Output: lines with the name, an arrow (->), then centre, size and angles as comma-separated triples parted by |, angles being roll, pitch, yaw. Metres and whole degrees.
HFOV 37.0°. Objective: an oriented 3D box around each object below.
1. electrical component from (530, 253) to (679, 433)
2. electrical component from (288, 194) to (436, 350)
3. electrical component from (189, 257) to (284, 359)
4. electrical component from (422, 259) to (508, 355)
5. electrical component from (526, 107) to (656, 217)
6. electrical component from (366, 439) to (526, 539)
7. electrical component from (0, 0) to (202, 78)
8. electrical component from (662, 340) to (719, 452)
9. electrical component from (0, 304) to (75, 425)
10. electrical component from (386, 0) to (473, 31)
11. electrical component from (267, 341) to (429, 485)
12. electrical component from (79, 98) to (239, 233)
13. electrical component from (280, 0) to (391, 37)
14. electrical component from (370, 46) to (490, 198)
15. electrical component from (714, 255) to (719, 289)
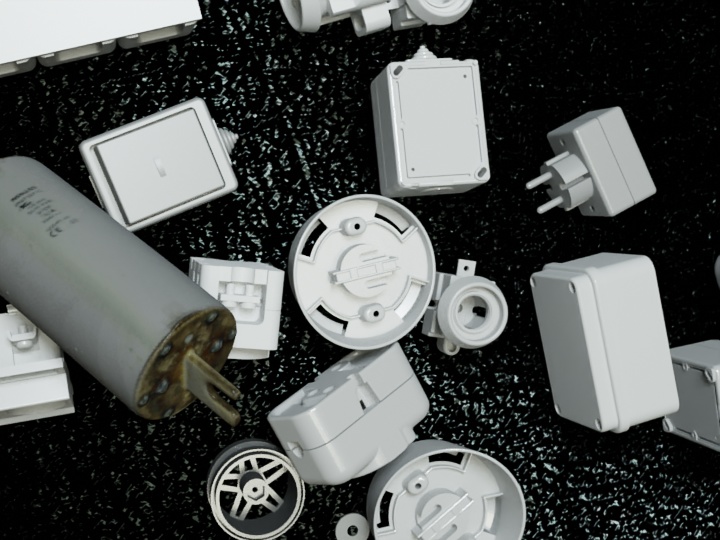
electrical component -> 0.166, 0.049, 0.740 | 0.057, 0.078, 0.113 | -14, 97, -15
electrical component -> 0.000, 0.000, 0.703 | 0.099, 0.064, 0.099 | -1, 94, -13
electrical component -> -0.081, 0.024, 0.672 | 0.050, 0.089, 0.055 | 5, 93, -14
electrical component -> 0.070, 0.027, 0.726 | 0.048, 0.055, 0.066 | 8, 92, -14
electrical component -> 0.151, -0.066, 0.744 | 0.077, 0.047, 0.065 | -28, 100, -11
electrical component -> 0.055, 0.163, 0.727 | 0.099, 0.064, 0.099 | -1, 94, -14
electrical component -> -0.182, -0.173, 0.648 | 0.150, 0.062, 0.089 | -16, 97, -12
electrical component -> 0.260, 0.087, 0.756 | 0.061, 0.096, 0.061 | -11, 96, -13
electrical component -> -0.240, 0.062, 0.648 | 0.121, 0.078, 0.063 | -9, 74, -13
electrical component -> 0.047, -0.183, 0.707 | 0.066, 0.055, 0.048 | -12, 96, -13
electrical component -> -0.004, 0.096, 0.701 | 0.095, 0.054, 0.059 | -34, 102, -34
electrical component -> -0.119, -0.066, 0.671 | 0.096, 0.061, 0.061 | -23, 99, -11
electrical component -> -0.020, -0.186, 0.690 | 0.057, 0.058, 0.078 | -19, 98, -15
electrical component -> 0.043, -0.098, 0.712 | 0.062, 0.061, 0.096 | -5, 87, -14
electrical component -> 0.312, -0.001, 0.781 | 0.095, 0.059, 0.053 | -22, 99, -11
